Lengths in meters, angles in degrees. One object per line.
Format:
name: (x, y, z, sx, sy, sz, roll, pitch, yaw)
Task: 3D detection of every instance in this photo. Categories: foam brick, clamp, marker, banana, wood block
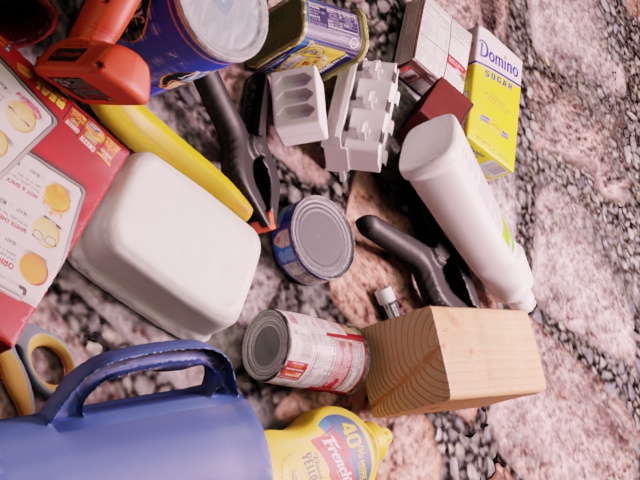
foam brick: (0.131, -0.137, 1.219, 0.051, 0.053, 0.078, 40, 47, -6)
clamp: (-0.068, -0.092, 1.021, 0.120, 0.039, 0.171, -19, 97, -58)
marker: (0.088, 0.107, 1.118, 0.020, 0.020, 0.121, -25, 93, -47)
banana: (-0.139, -0.080, 0.933, 0.037, 0.070, 0.197, -48, 125, 0)
clamp: (0.113, 0.018, 1.158, 0.210, 0.036, 0.164, 61, 35, -12)
wood block: (0.137, 0.123, 1.076, 0.205, 0.091, 0.090, 7, 67, -54)

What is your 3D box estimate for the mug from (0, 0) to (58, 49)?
mug: (-0.251, -0.206, 0.854, 0.117, 0.093, 0.081, 26, 51, -57)

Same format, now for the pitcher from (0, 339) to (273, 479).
pitcher: (-0.162, 0.168, 0.768, 0.242, 0.145, 0.149, 1, 59, -42)

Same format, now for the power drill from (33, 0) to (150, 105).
power drill: (-0.128, -0.193, 0.798, 0.057, 0.185, 0.187, 33, 73, -39)

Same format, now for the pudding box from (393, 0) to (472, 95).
pudding box: (0.135, -0.225, 1.274, 0.090, 0.039, 0.113, 34, 51, -29)

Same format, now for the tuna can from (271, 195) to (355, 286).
tuna can: (-0.007, 0.001, 1.052, 0.086, 0.034, 0.086, 17, 64, -40)

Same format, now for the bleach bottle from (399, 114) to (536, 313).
bleach bottle: (0.175, -0.012, 1.178, 0.250, 0.068, 0.102, 57, 26, -25)

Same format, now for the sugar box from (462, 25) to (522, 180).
sugar box: (0.203, -0.171, 1.316, 0.093, 0.048, 0.176, 32, 56, -34)

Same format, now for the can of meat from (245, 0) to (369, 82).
can of meat: (-0.017, -0.200, 1.069, 0.083, 0.102, 0.057, 6, 71, -41)

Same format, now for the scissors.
scissors: (-0.242, 0.048, 0.816, 0.096, 0.016, 0.202, -7, 80, -47)

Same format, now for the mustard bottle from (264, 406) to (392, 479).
mustard bottle: (-0.001, 0.203, 0.967, 0.191, 0.058, 0.096, -11, 83, -47)

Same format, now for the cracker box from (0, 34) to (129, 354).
cracker box: (-0.255, -0.040, 0.779, 0.164, 0.072, 0.213, 44, 42, -23)

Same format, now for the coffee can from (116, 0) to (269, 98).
coffee can: (-0.129, -0.184, 0.915, 0.102, 0.141, 0.103, 15, 69, -46)

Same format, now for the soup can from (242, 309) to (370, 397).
soup can: (-0.012, 0.104, 0.984, 0.102, 0.069, 0.068, 16, 64, -40)
